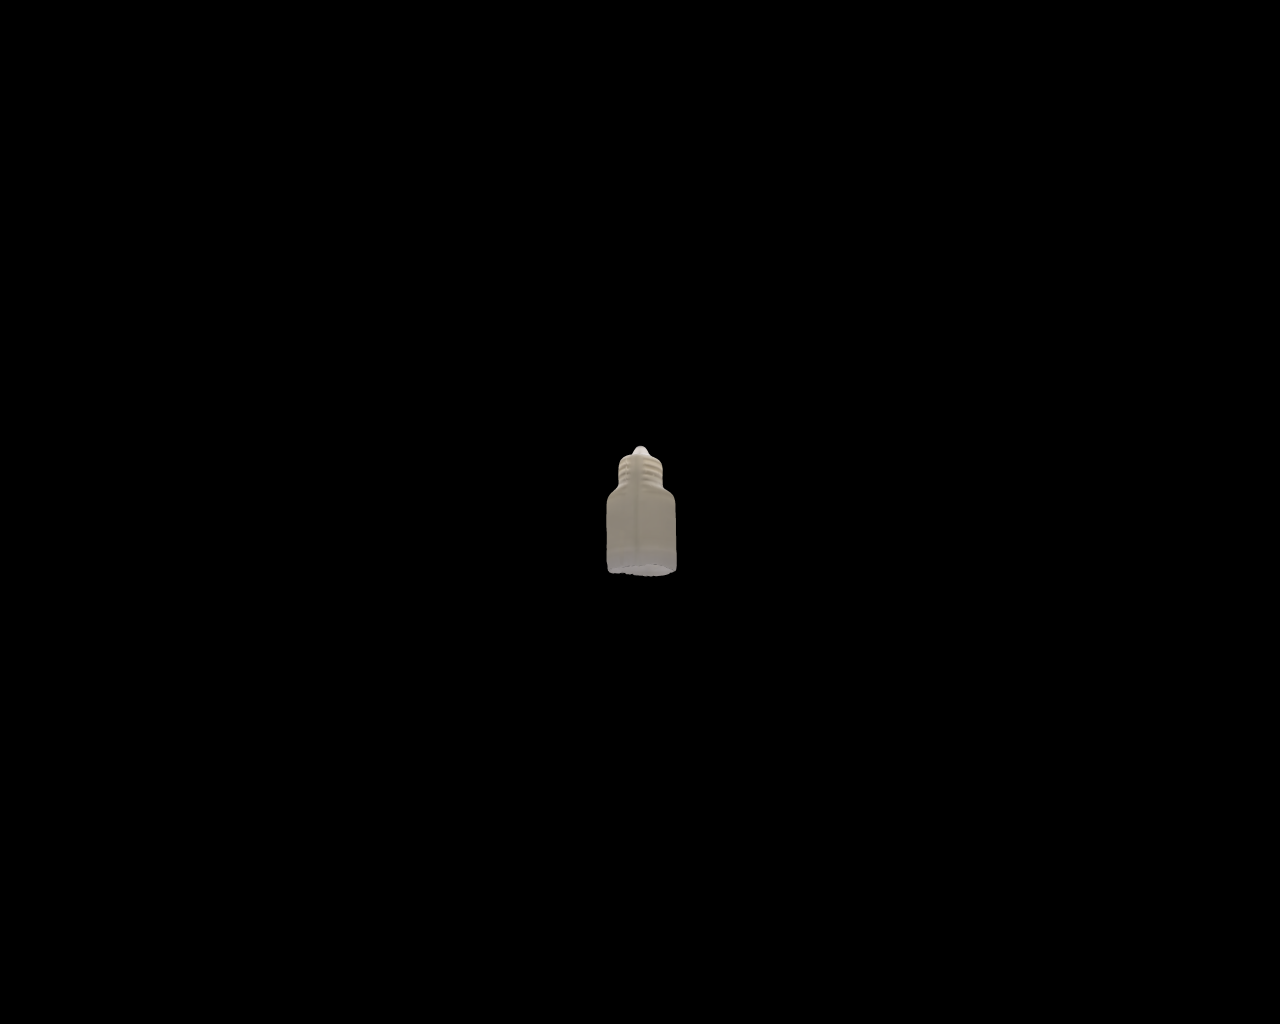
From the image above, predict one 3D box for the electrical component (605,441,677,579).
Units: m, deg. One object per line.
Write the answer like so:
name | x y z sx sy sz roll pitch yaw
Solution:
electrical component | 0.001 -0.003 0.650 0.043 0.081 0.043 0 -11 0
